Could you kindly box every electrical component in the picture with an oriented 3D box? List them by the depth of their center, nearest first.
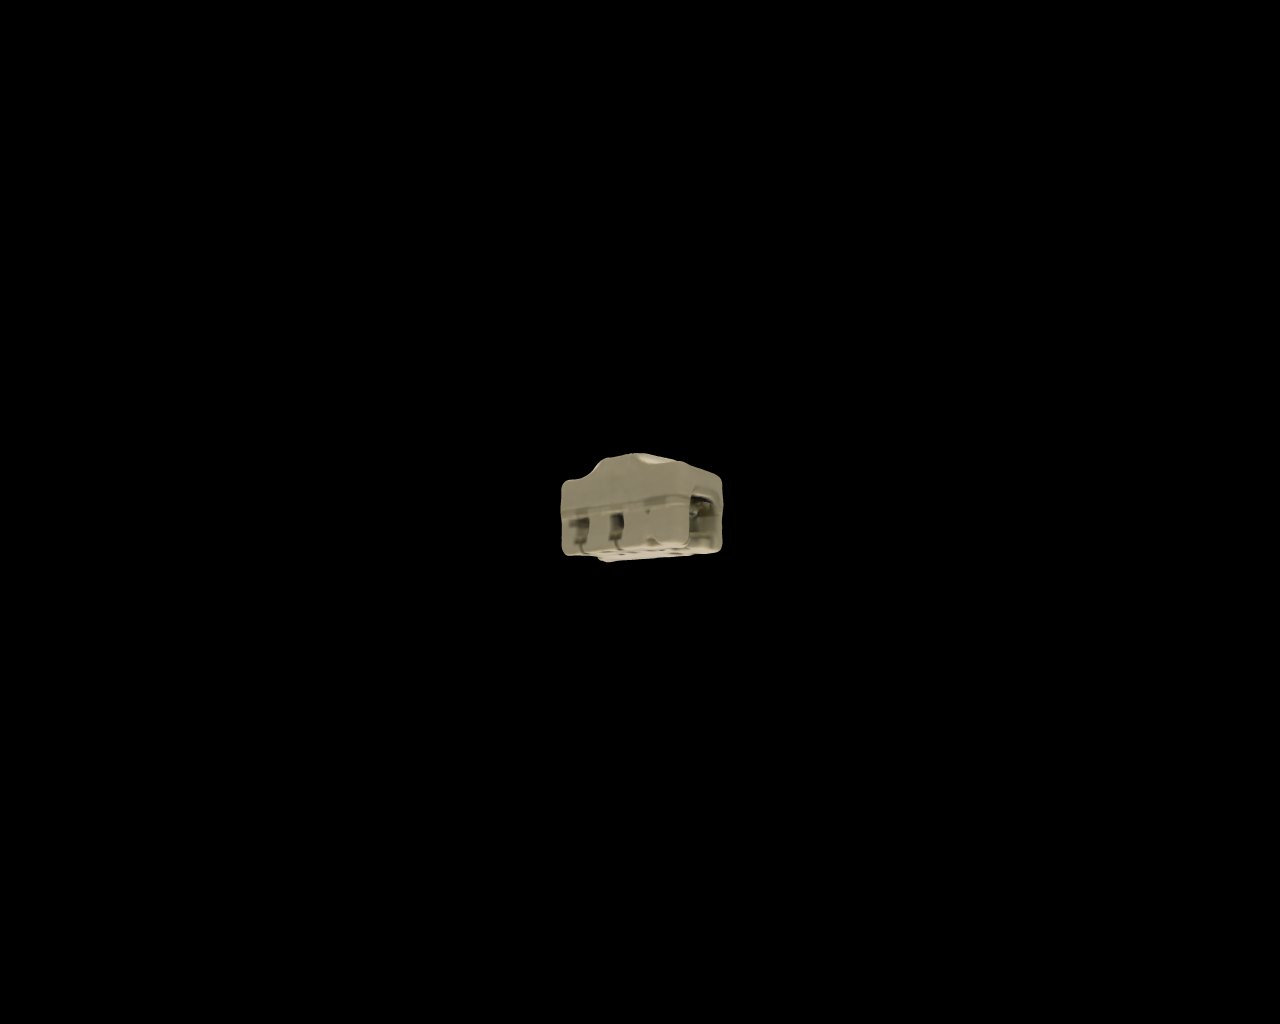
[{"bbox_3d":[0.001,-0.003,0.650,0.089,0.055,0.050,-8,-14,35],"label":"electrical component"}]
